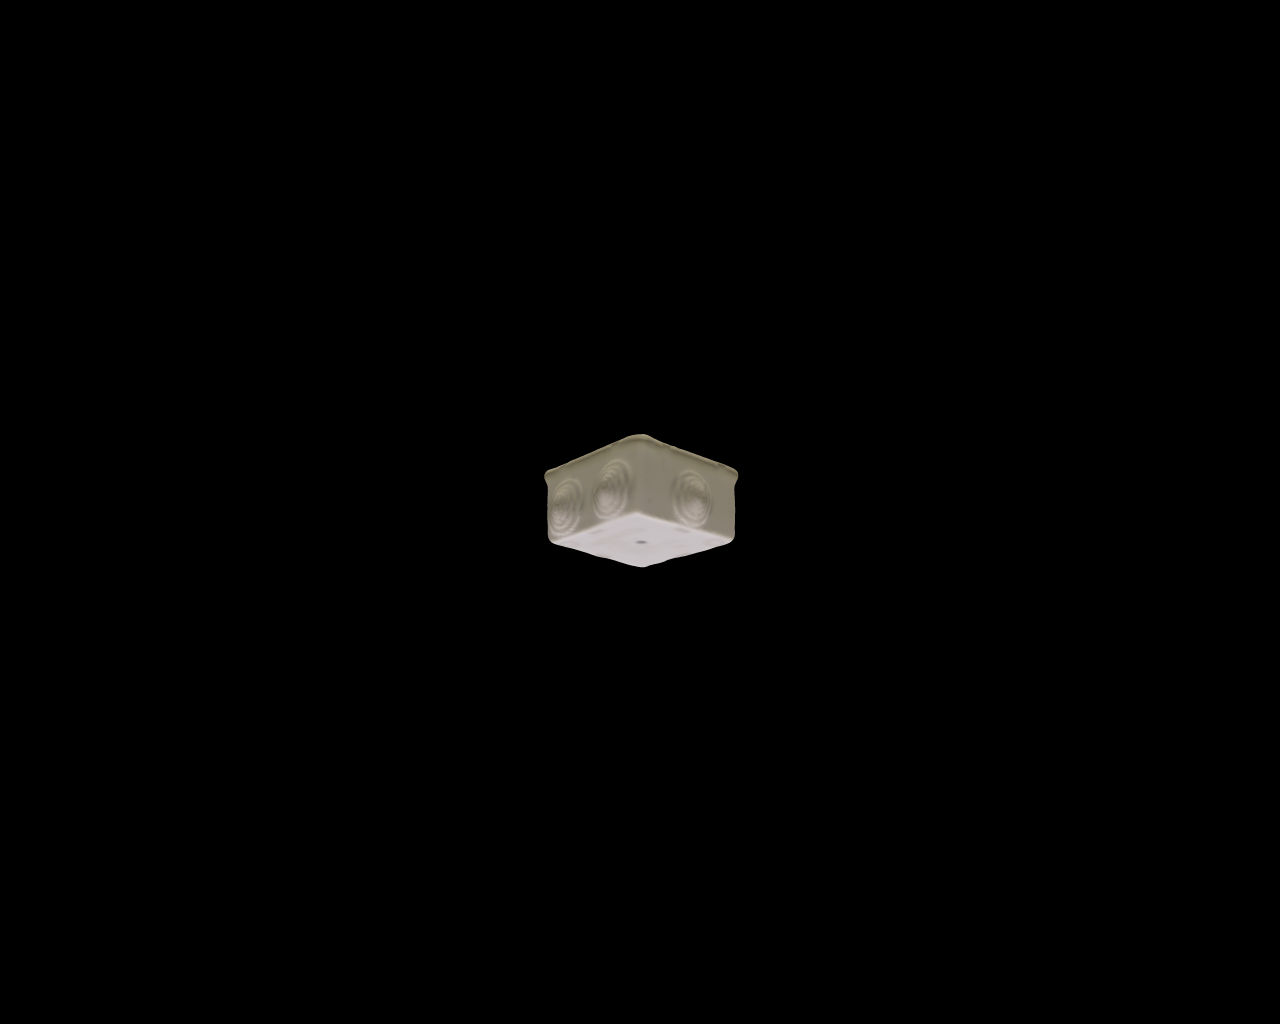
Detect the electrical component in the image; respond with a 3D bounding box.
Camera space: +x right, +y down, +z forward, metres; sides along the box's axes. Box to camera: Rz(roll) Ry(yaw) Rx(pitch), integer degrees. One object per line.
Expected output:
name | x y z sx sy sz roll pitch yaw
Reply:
electrical component | 0.001 -0.003 0.650 0.100 0.048 0.099 17 -25 -41
